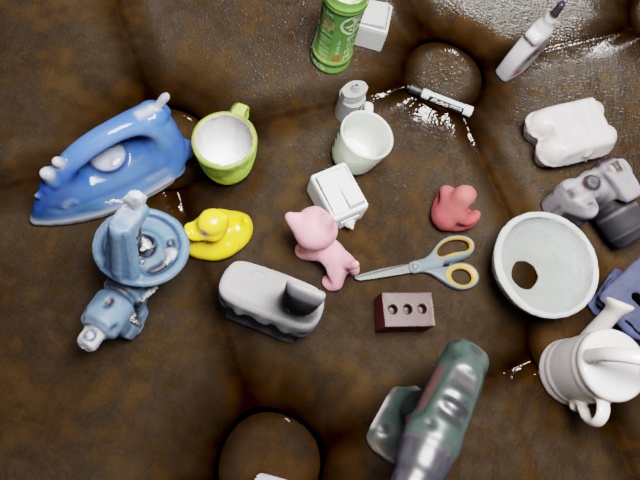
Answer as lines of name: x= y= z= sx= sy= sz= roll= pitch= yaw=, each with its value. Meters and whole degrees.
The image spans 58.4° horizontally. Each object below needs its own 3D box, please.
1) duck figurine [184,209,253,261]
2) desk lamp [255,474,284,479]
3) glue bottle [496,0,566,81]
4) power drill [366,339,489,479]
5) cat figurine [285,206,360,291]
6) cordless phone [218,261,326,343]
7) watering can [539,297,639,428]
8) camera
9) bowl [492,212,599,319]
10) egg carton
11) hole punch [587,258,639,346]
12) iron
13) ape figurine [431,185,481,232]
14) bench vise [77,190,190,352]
duck figurine: x=-0.147 y=-0.018 z=0.823 sx=0.105 sy=0.086 sz=0.077 roll=-16 pitch=75 yaw=-14
desk lamp: x=-0.004 y=0.348 z=0.658 sx=0.203 sy=0.213 sz=0.118 roll=16 pitch=70 yaw=-3
glue bottle: x=0.362 y=-0.339 z=0.964 sx=0.078 sy=0.173 sz=0.037 roll=-39 pitch=81 yaw=-18
power drill: x=0.126 y=0.237 z=0.718 sx=0.075 sy=0.208 sz=0.230 roll=32 pitch=70 yaw=3
cat figurine: x=0.008 y=0.003 z=0.824 sx=0.127 sy=0.117 sz=0.067 roll=45 pitch=71 yaw=7
cordless phone: x=-0.061 y=0.066 z=0.757 sx=0.147 sy=0.185 sz=0.094 roll=18 pitch=70 yaw=-3
watering can: x=0.394 y=0.166 z=0.792 sx=0.101 sy=0.194 sz=0.173 roll=-3 pitch=72 yaw=-10
camera: x=0.462 y=-0.053 z=0.924 sx=0.143 sy=0.100 sz=0.137 roll=-25 pitch=77 yaw=-16
bowl: x=0.334 y=0.045 z=0.886 sx=0.167 sy=0.074 sz=0.167 roll=3 pitch=72 yaw=-8
egg carton: x=0.426 y=-0.181 z=0.977 sx=0.150 sy=0.069 sz=0.107 roll=-16 pitch=75 yaw=-14
hole punch: x=0.493 y=0.098 z=0.885 sx=0.108 sy=0.091 sz=0.101 roll=44 pitch=71 yaw=7
iron: x=-0.303 y=-0.114 z=0.800 sx=0.259 sy=0.141 sz=0.118 roll=-36 pitch=80 yaw=-18
ape figurine: x=0.215 y=-0.055 z=0.890 sx=0.076 sy=0.092 sz=0.078 roll=-25 pitch=77 yaw=-16
bench vise: x=-0.233 y=0.037 z=0.720 sx=0.121 sy=0.219 sz=0.207 roll=8 pitch=71 yaw=-6
